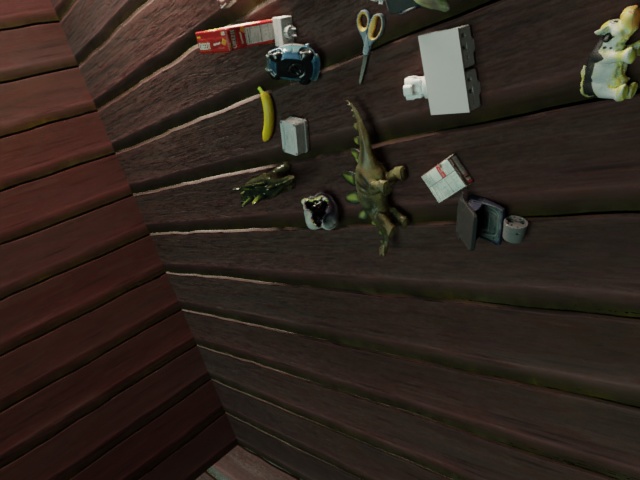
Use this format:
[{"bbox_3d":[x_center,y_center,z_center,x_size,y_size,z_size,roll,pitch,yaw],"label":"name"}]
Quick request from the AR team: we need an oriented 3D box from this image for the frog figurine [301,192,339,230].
[{"bbox_3d":[0.005,-0.088,1.744,0.138,0.123,0.158,39,175,15],"label":"frog figurine"}]

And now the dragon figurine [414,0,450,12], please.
[{"bbox_3d":[0.184,-0.654,1.031,0.121,0.246,0.408,-13,105,57],"label":"dragon figurine"}]
